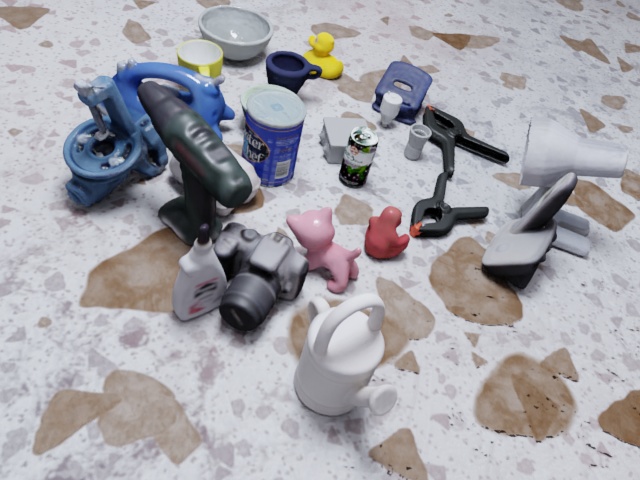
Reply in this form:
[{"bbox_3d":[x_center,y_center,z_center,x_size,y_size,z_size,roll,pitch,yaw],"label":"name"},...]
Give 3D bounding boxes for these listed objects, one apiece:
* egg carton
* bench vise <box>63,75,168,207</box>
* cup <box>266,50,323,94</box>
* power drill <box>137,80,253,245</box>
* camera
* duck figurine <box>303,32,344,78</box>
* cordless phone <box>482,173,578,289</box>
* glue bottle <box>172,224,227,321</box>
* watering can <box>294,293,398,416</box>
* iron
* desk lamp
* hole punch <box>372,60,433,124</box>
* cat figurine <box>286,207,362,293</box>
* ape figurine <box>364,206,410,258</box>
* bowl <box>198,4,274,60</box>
[{"bbox_3d":[-0.181,-0.111,0.977,0.150,0.069,0.107,37,51,19],"label":"egg carton"},{"bbox_3d":[-0.322,-0.181,0.901,0.121,0.220,0.207,20,47,5],"label":"bench vise"},{"bbox_3d":[-0.059,-0.329,1.188,0.118,0.095,0.091,2,48,-13],"label":"cup"},{"bbox_3d":[-0.198,-0.102,0.869,0.229,0.208,0.076,39,51,20],"label":"power drill"},{"bbox_3d":[-0.102,0.052,0.830,0.143,0.101,0.137,24,47,7],"label":"camera"},{"bbox_3d":[0.011,-0.424,1.298,0.104,0.086,0.078,34,49,16],"label":"duck figurine"},{"bbox_3d":[0.356,-0.023,0.956,0.094,0.185,0.148,29,48,12],"label":"cordless phone"},{"bbox_3d":[-0.161,0.040,0.775,0.078,0.173,0.037,-27,60,-32],"label":"glue bottle"},{"bbox_3d":[0.036,0.140,0.722,0.172,0.194,0.101,37,50,19],"label":"watering can"},{"bbox_3d":[-0.288,-0.265,1.040,0.258,0.141,0.118,14,47,-1],"label":"iron"},{"bbox_3d":[0.434,-0.104,1.030,0.203,0.213,0.118,20,47,4],"label":"desk lamp"},{"bbox_3d":[0.180,-0.322,1.246,0.108,0.091,0.101,26,48,9],"label":"hole punch"},{"bbox_3d":[0.008,0.003,0.890,0.127,0.118,0.067,31,49,14],"label":"cat figurine"},{"bbox_3d":[0.112,-0.018,0.954,0.076,0.092,0.077,-25,59,-31],"label":"ape figurine"},{"bbox_3d":[-0.189,-0.451,1.279,0.167,0.075,0.167,7,47,-8],"label":"bowl"}]
